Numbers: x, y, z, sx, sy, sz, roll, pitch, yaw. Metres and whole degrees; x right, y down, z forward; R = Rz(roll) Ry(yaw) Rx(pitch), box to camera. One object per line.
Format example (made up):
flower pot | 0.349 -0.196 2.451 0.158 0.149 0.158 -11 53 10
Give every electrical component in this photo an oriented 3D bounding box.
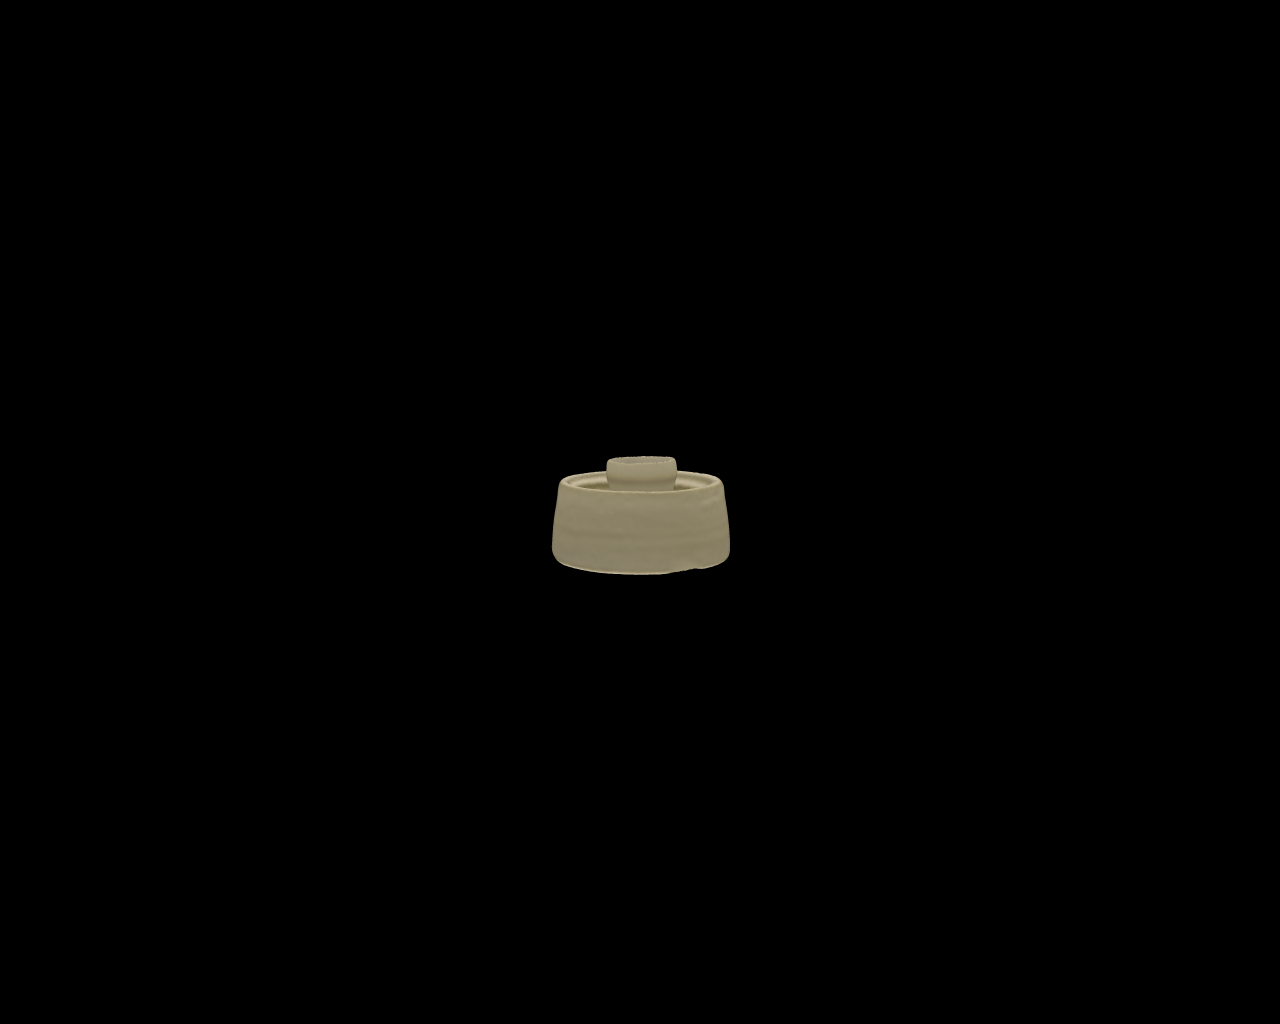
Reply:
electrical component | 0.001 -0.003 0.650 0.108 0.060 0.108 0 9 0
